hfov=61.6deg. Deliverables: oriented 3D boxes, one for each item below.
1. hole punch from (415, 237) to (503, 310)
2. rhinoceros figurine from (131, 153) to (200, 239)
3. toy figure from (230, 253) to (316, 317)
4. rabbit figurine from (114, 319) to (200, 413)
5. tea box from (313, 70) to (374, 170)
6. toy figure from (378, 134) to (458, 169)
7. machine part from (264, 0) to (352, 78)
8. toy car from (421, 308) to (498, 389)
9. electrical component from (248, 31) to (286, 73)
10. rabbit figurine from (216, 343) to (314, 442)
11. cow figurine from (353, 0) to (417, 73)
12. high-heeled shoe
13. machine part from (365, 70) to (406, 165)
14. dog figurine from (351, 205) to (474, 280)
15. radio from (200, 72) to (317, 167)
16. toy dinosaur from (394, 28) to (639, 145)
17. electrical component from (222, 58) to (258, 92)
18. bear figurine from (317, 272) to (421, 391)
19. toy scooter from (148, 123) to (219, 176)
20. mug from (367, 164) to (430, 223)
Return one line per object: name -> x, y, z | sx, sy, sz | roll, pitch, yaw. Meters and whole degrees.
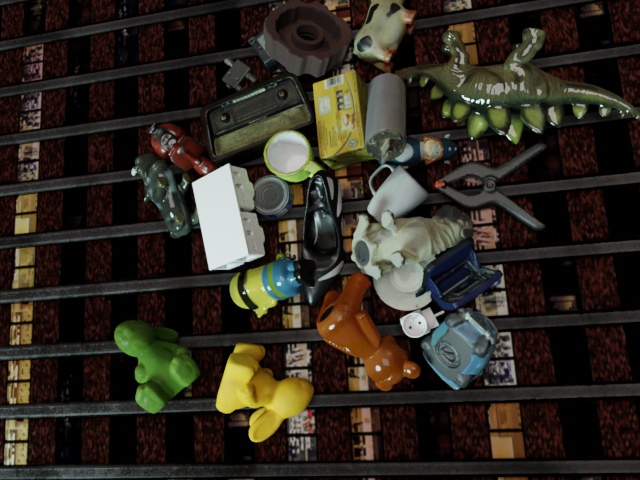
hole punch -> 0.249, 0.072, 0.954 | 0.142, 0.115, 0.092 | -36, 68, -8
rhinoceros figurine -> -0.319, -0.097, 1.121 | 0.112, 0.073, 0.190 | -31, 89, 50
toy figure -> -0.093, 0.078, 1.024 | 0.180, 0.082, 0.089 | -24, 118, 37
rabbit figurine -> -0.315, 0.215, 1.034 | 0.121, 0.159, 0.170 | -39, 94, 1
tea box -> 0.048, -0.237, 1.067 | 0.098, 0.068, 0.169 | -10, 75, 24
toy figure -> 0.191, -0.171, 1.048 | 0.155, 0.064, 0.058 | -3, 35, 11
machine part -> -0.027, -0.410, 1.095 | 0.179, 0.056, 0.179 | 5, 61, -9
toy car -> 0.258, 0.176, 0.945 | 0.103, 0.161, 0.109 | -24, 57, -38
electrical component -> -0.092, -0.396, 1.149 | 0.075, 0.047, 0.119 | -32, 74, 5
rabbit figurine -> -0.101, 0.288, 1.002 | 0.173, 0.122, 0.162 | 14, 86, -5
cow figurine -> 0.130, -0.453, 1.097 | 0.127, 0.085, 0.195 | 26, 87, 8
high-heeled shoe -> -0.002, -0.003, 1.011 | 0.086, 0.145, 0.248 | 6, 80, 13
machine part -> 0.126, -0.236, 1.027 | 0.079, 0.079, 0.243 | -3, 54, 11
dog figurine -> 0.171, 0.002, 1.005 | 0.190, 0.172, 0.121 | -7, 91, -33
radio -> -0.126, -0.248, 1.115 | 0.230, 0.073, 0.131 | -19, 78, 7
toy dinosaur -> 0.361, -0.284, 1.012 | 0.472, 0.105, 0.198 | 8, 90, 22
electrical component -> -0.182, -0.356, 1.173 | 0.094, 0.021, 0.063 | 39, 90, 15
bear figurine -> 0.094, 0.175, 0.989 | 0.196, 0.120, 0.132 | 36, 44, -10
toy scooter -> -0.292, -0.190, 1.109 | 0.184, 0.135, 0.075 | 36, 91, 16
mug -> 0.136, -0.086, 1.032 | 0.109, 0.081, 0.107 | 45, 100, 10
